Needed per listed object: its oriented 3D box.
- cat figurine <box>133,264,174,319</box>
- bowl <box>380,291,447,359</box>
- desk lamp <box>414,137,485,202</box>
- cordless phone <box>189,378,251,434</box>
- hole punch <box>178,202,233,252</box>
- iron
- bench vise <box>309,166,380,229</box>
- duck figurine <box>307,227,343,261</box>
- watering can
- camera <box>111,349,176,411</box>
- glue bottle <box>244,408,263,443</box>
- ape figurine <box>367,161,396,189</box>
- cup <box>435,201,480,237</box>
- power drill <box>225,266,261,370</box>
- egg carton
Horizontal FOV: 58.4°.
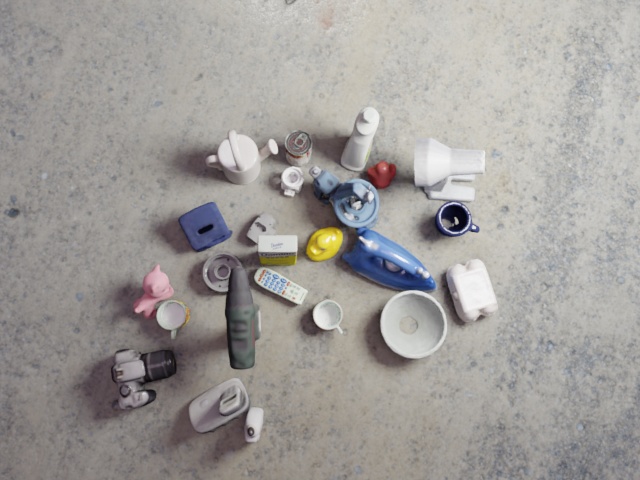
[{"bbox_3d":[-0.408,0.127,1.392,0.067,0.117,0.128,34,80,3],"label":"cat figurine"},{"bbox_3d":[0.228,0.212,1.434,0.167,0.074,0.167,1,80,-3],"label":"bowl"},{"bbox_3d":[0.316,-0.178,1.435,0.203,0.213,0.118,4,80,-2],"label":"desk lamp"},{"bbox_3d":[-0.237,0.390,1.322,0.147,0.185,0.094,-31,83,-7],"label":"cordless phone"},{"bbox_3d":[-0.286,-0.032,1.439,0.109,0.091,0.101,-27,83,-7],"label":"hole punch"},{"bbox_3d":[0.191,0.057,1.425,0.258,0.141,0.119,26,80,2],"label":"iron"},{"bbox_3d":[0.057,-0.107,1.405,0.207,0.219,0.121,20,80,1],"label":"bench vise"},{"bbox_3d":[0.013,0.005,1.452,0.104,0.086,0.077,-40,84,-9],"label":"duck figurine"},{"bbox_3d":[-0.196,-0.215,1.423,0.173,0.194,0.101,-33,83,-8],"label":"watering can"},{"bbox_3d":[-0.416,0.323,1.366,0.137,0.101,0.143,-12,81,-5],"label":"camera"},{"bbox_3d":[-0.155,0.435,1.325,0.037,0.173,0.078,4,80,-2],"label":"glue bottle"},{"bbox_3d":[0.161,-0.177,1.488,0.078,0.092,0.076,10,80,-1],"label":"ape figurine"},{"bbox_3d":[0.346,-0.042,1.474,0.117,0.095,0.092,23,80,1],"label":"cup"},{"bbox_3d":[-0.183,0.186,1.348,0.075,0.208,0.230,-4,80,-3],"label":"power drill"},{"bbox_3d":[0.385,0.129,1.460,0.107,0.069,0.150,-16,82,-6],"label":"egg carton"}]
